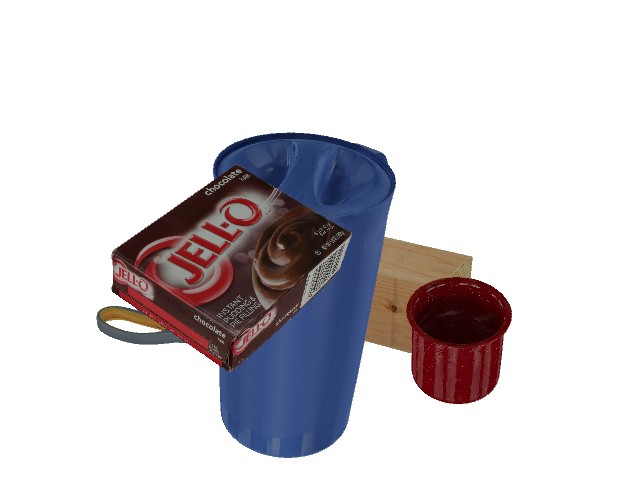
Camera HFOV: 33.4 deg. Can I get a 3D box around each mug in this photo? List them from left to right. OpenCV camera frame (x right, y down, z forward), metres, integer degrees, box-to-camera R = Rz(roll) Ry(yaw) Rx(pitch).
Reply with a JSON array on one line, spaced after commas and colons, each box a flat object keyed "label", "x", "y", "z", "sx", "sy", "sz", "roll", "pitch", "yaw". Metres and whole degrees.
[{"label": "mug", "x": 0.123, "y": 0.086, "z": 0.977, "sx": 0.093, "sy": 0.081, "sz": 0.117, "roll": -4, "pitch": 39, "yaw": -1}]

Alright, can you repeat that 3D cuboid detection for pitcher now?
[{"label": "pitcher", "x": -0.014, "y": 0.043, "z": 0.840, "sx": 0.149, "sy": 0.243, "sz": 0.145, "roll": -2, "pitch": 32, "yaw": -11}]

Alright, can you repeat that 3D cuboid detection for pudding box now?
[{"label": "pudding box", "x": -0.050, "y": 0.012, "z": 0.615, "sx": 0.090, "sy": 0.039, "sz": 0.113, "roll": 32, "pitch": 44, "yaw": 19}]

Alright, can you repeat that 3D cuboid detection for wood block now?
[{"label": "wood block", "x": 0.051, "y": 0.050, "z": 1.169, "sx": 0.206, "sy": 0.091, "sz": 0.090, "roll": 14, "pitch": 27, "yaw": 25}]

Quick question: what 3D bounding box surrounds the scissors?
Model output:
[{"label": "scissors", "x": -0.104, "y": 0.080, "z": 0.984, "sx": 0.202, "sy": 0.016, "sz": 0.096, "roll": 9, "pitch": 29, "yaw": 4}]
